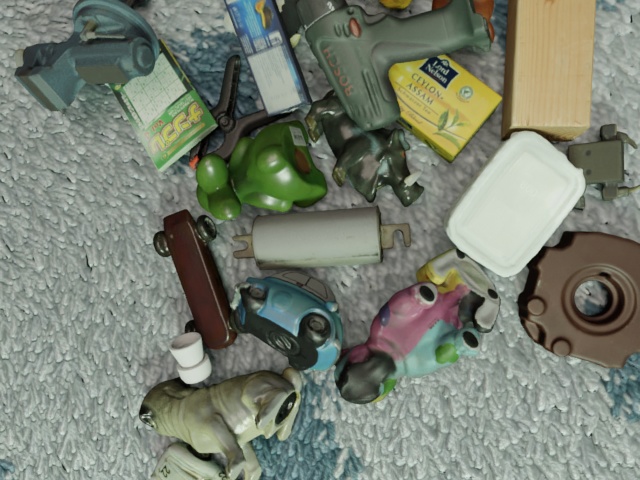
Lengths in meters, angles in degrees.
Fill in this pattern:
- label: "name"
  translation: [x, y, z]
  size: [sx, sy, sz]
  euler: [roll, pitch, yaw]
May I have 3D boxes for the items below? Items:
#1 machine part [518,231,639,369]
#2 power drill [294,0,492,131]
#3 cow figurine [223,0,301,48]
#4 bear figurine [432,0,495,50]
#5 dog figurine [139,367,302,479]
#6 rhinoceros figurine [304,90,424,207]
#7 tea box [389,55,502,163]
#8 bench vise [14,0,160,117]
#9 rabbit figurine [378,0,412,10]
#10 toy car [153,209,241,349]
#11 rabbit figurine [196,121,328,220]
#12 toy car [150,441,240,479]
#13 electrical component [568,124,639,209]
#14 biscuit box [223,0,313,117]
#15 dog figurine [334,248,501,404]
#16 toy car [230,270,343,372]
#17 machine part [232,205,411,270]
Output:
- label: "machine part"
  translation: [0.343, 0.072, 0.673]
  size: [0.179, 0.056, 0.179]
  euler: [0, 88, 8]
- label: "power drill"
  translation: [0.080, -0.256, 0.618]
  size: [0.207, 0.086, 0.231]
  euler: [-17, 102, 19]
- label: "cow figurine"
  translation: [-0.047, -0.331, 0.744]
  size: [0.098, 0.068, 0.167]
  euler: [41, 98, 2]
- label: "bear figurine"
  translation: [0.188, -0.351, 0.669]
  size: [0.120, 0.132, 0.196]
  euler: [7, 76, -14]
- label: "dog figurine"
  translation: [-0.138, 0.216, 0.738]
  size: [0.191, 0.121, 0.172]
  euler: [27, 59, 26]
- label: "rhinoceros figurine"
  translation: [0.061, -0.120, 0.723]
  size: [0.112, 0.073, 0.190]
  euler: [-36, 81, -4]
- label: "tea box"
  translation: [0.139, -0.192, 0.708]
  size: [0.170, 0.068, 0.098]
  euler: [39, 96, 9]
- label: "bench vise"
  translation: [-0.312, -0.289, 0.760]
  size: [0.224, 0.128, 0.240]
  euler: [-2, 58, 30]
- label: "rabbit figurine"
  translation: [0.061, -0.379, 0.697]
  size: [0.173, 0.122, 0.162]
  euler: [37, 57, -22]
- label: "toy car"
  translation: [-0.167, 0.056, 0.762]
  size: [0.089, 0.053, 0.202]
  euler: [-20, 89, 19]
- label: "rabbit figurine"
  translation: [-0.097, -0.072, 0.717]
  size: [0.170, 0.159, 0.121]
  euler: [-22, 97, 24]
- label: "toy car"
  translation: [-0.141, 0.358, 0.747]
  size: [0.202, 0.056, 0.073]
  euler: [32, 94, 10]
- label: "electrical component"
  translation: [0.360, -0.093, 0.683]
  size: [0.078, 0.045, 0.102]
  euler: [-9, 84, 38]
- label: "biscuit box"
  translation: [-0.073, -0.263, 0.693]
  size: [0.059, 0.063, 0.202]
  euler: [-19, 99, 9]
- label: "dog figurine"
  translation: [0.109, 0.126, 0.694]
  size: [0.108, 0.191, 0.219]
  euler: [47, 130, 4]
- label: "toy car"
  translation: [-0.033, 0.095, 0.713]
  size: [0.162, 0.109, 0.103]
  euler: [30, 51, 8]
- label: "machine part"
  translation: [-0.001, -0.002, 0.723]
  size: [0.243, 0.079, 0.079]
  euler: [-5, 88, 10]
